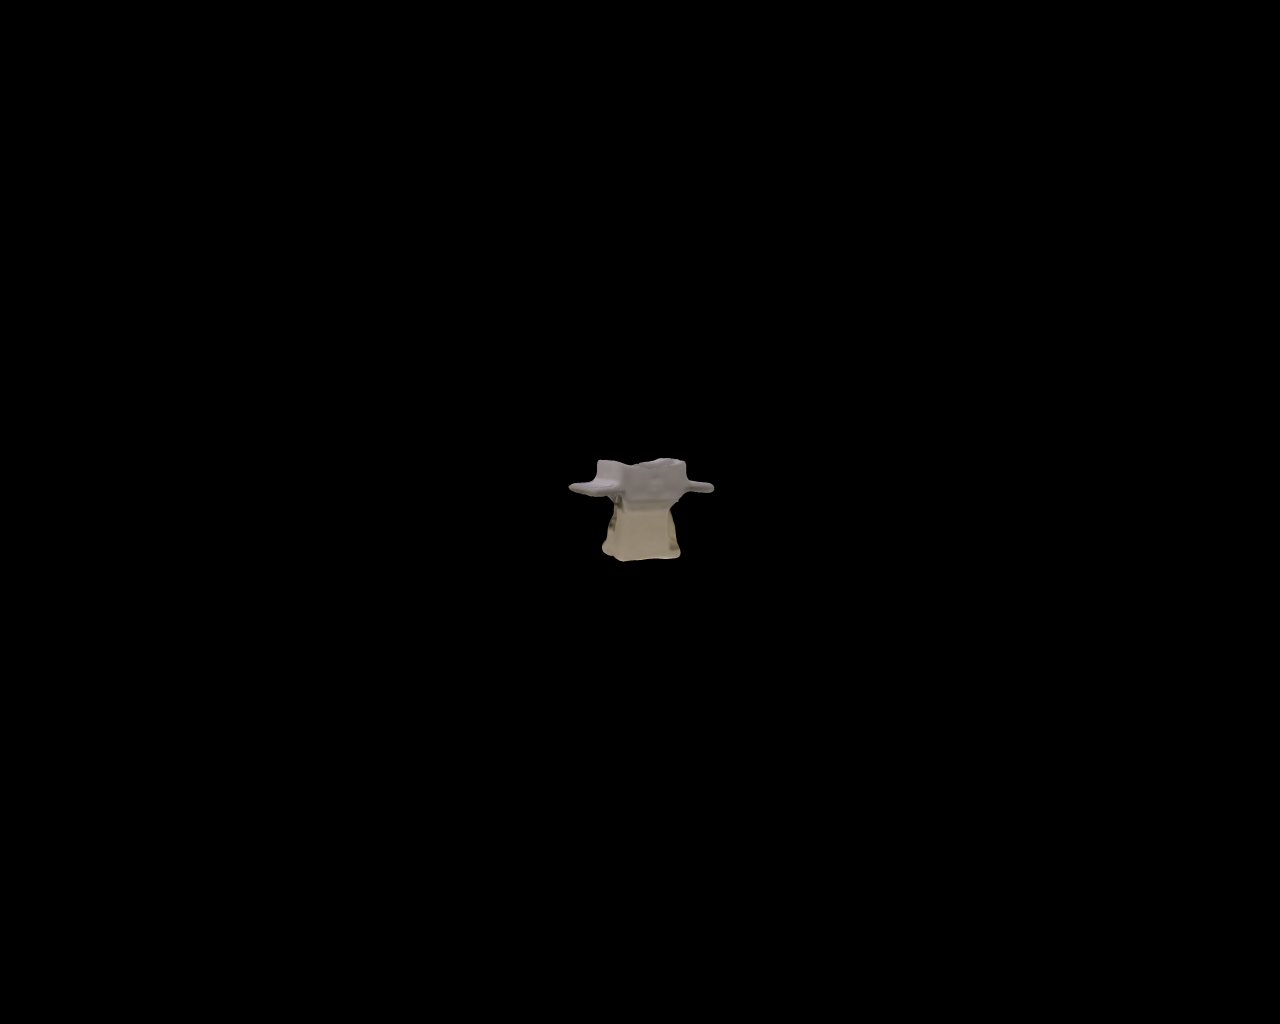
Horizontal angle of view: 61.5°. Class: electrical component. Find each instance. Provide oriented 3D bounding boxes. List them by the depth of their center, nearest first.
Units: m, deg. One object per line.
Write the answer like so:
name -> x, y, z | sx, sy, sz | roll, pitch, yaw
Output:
electrical component -> 0.001, -0.003, 0.650 | 0.081, 0.063, 0.042 | -3, 8, -22
